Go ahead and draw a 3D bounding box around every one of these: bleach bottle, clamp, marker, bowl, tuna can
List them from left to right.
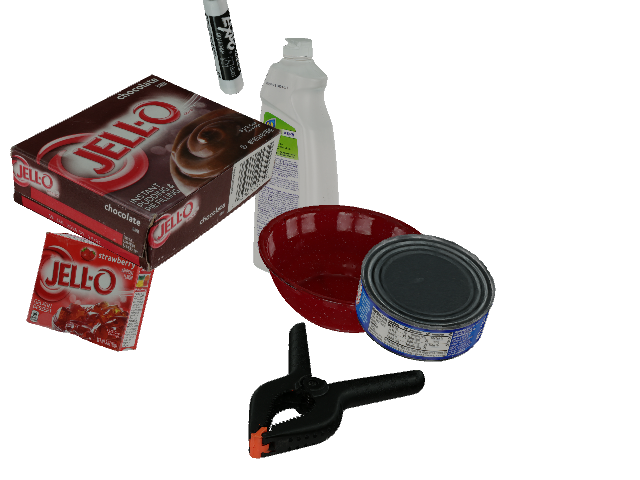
[{"bbox_3d":[-0.075,-0.158,0.794,0.020,0.020,0.121,0,-38,6],"label":"marker"},{"bbox_3d":[-0.022,-0.086,1.135,0.103,0.251,0.067,16,22,37],"label":"bleach bottle"},{"bbox_3d":[0.002,0.159,1.086,0.165,0.036,0.209,15,30,21],"label":"clamp"},{"bbox_3d":[0.023,0.032,0.927,0.162,0.055,0.162,7,30,-4],"label":"bowl"},{"bbox_3d":[0.066,0.036,0.681,0.086,0.034,0.086,5,41,-5],"label":"tuna can"}]

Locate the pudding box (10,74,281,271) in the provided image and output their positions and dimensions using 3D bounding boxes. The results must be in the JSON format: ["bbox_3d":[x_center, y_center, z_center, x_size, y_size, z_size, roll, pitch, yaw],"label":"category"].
[{"bbox_3d":[-0.088,-0.039,0.553,0.090,0.039,0.113,26,37,21],"label":"pudding box"}]

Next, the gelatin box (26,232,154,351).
[{"bbox_3d":[-0.177,0.038,0.821,0.089,0.073,0.030,15,3,21],"label":"gelatin box"}]
